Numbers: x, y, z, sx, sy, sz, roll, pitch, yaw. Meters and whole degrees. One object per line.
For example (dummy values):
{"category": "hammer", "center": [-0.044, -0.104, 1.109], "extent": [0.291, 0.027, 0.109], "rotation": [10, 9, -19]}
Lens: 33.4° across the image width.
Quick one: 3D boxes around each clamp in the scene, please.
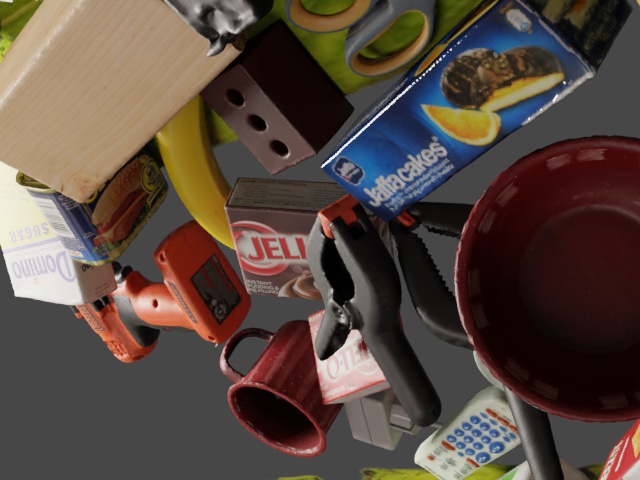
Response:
{"category": "clamp", "center": [0.034, 0.050, 0.717], "extent": [0.120, 0.039, 0.171], "rotation": [30, 146, 32]}
{"category": "clamp", "center": [0.122, 0.052, 0.675], "extent": [0.210, 0.164, 0.036], "rotation": [32, 179, 17]}

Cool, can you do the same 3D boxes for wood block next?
{"category": "wood block", "center": [-0.130, -0.119, 0.669], "extent": [0.090, 0.090, 0.207], "rotation": [28, 142, -25]}

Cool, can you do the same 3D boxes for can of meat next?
{"category": "can of meat", "center": [-0.169, -0.043, 0.815], "extent": [0.058, 0.102, 0.084], "rotation": [10, 140, 33]}

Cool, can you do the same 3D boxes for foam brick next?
{"category": "foam brick", "center": [-0.028, -0.090, 0.689], "extent": [0.078, 0.051, 0.053], "rotation": [48, 143, -17]}

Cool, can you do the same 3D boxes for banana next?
{"category": "banana", "center": [-0.080, -0.053, 0.791], "extent": [0.070, 0.037, 0.197], "rotation": [-19, 126, 15]}

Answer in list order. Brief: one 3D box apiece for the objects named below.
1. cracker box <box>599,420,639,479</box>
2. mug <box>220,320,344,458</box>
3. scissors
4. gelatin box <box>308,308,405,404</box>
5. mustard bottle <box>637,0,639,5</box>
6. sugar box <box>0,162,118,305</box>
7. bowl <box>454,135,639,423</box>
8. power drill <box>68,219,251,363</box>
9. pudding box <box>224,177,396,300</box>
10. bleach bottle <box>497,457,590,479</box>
{"category": "cracker box", "center": [0.294, 0.155, 0.697], "extent": [0.164, 0.072, 0.214], "rotation": [29, 145, 10]}
{"category": "mug", "center": [-0.028, 0.116, 0.900], "extent": [0.117, 0.081, 0.093], "rotation": [30, 144, 7]}
{"category": "scissors", "center": [0.049, -0.153, 0.564], "extent": [0.096, 0.016, 0.202], "rotation": [16, 148, -16]}
{"category": "gelatin box", "center": [0.029, 0.082, 0.824], "extent": [0.030, 0.073, 0.089], "rotation": [1, 161, -34]}
{"category": "mustard bottle", "center": [0.158, -0.184, 0.427], "extent": [0.096, 0.058, 0.191], "rotation": [3, 133, 37]}
{"category": "sugar box", "center": [-0.228, -0.036, 0.869], "extent": [0.093, 0.048, 0.176], "rotation": [4, 111, 37]}
{"category": "bowl", "center": [0.161, 0.022, 0.619], "extent": [0.162, 0.162, 0.055], "rotation": [26, -177, 12]}
{"category": "power drill", "center": [-0.162, 0.029, 0.932], "extent": [0.188, 0.057, 0.184], "rotation": [-5, 126, 44]}
{"category": "pudding box", "center": [-0.005, 0.001, 0.766], "extent": [0.113, 0.039, 0.090], "rotation": [2, 136, 14]}
{"category": "bleach bottle", "center": [0.136, 0.267, 0.923], "extent": [0.068, 0.102, 0.251], "rotation": [35, 144, -3]}
